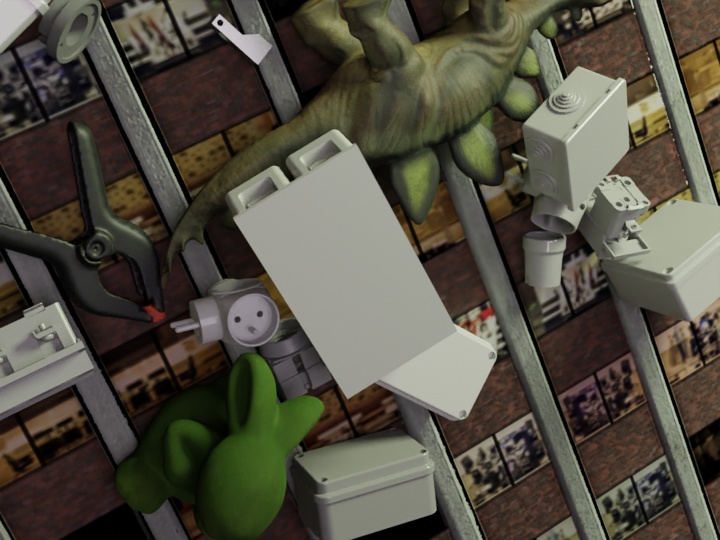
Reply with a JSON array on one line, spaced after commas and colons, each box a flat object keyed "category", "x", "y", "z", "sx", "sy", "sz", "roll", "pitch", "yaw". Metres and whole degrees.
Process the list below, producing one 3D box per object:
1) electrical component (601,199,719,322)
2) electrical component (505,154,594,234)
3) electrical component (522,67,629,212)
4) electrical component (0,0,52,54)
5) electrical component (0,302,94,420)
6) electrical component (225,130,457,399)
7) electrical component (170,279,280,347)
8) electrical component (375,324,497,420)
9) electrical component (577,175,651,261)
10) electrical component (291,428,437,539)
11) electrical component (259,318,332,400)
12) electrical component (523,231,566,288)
[{"category": "electrical component", "x": 0.308, "y": -0.011, "z": 1.031, "sx": 0.109, "sy": 0.109, "sz": 0.056, "roll": -38, "pitch": 113, "yaw": -13}, {"category": "electrical component", "x": 0.174, "y": -0.083, "z": 0.996, "sx": 0.079, "sy": 0.044, "sz": 0.077, "roll": 21, "pitch": 75, "yaw": -4}, {"category": "electrical component", "x": 0.187, "y": -0.115, "z": 0.931, "sx": 0.099, "sy": 0.048, "sz": 0.099, "roll": -46, "pitch": 145, "yaw": -20}, {"category": "electrical component", "x": -0.278, "y": -0.207, "z": 0.755, "sx": 0.056, "sy": 0.109, "sz": 0.108, "roll": -48, "pitch": 112, "yaw": -7}, {"category": "electrical component", "x": -0.274, "y": 0.077, "z": 0.824, "sx": 0.121, "sy": 0.079, "sz": 0.063, "roll": -26, "pitch": 85, "yaw": -17}, {"category": "electrical component", "x": -0.015, "y": -0.005, "z": 0.856, "sx": 0.105, "sy": 0.060, "sz": 0.186, "roll": -31, "pitch": 119, "yaw": -3}, {"category": "electrical component", "x": -0.115, "y": 0.038, "z": 0.878, "sx": 0.079, "sy": 0.077, "sz": 0.044, "roll": -14, "pitch": 103, "yaw": -20}, {"category": "electrical component", "x": 0.057, "y": 0.079, "z": 0.967, "sx": 0.113, "sy": 0.057, "sz": 0.078, "roll": 28, "pitch": 87, "yaw": -24}, {"category": "electrical component", "x": 0.239, "y": -0.050, "z": 1.009, "sx": 0.042, "sy": 0.081, "sz": 0.063, "roll": -10, "pitch": 137, "yaw": -22}, {"category": "electrical component", "x": 0.003, "y": 0.188, "z": 0.951, "sx": 0.113, "sy": 0.078, "sz": 0.057, "roll": -12, "pitch": 106, "yaw": -21}, {"category": "electrical component", "x": -0.059, "y": 0.075, "z": 0.926, "sx": 0.066, "sy": 0.048, "sz": 0.055, "roll": -27, "pitch": 115, "yaw": -17}, {"category": "electrical component", "x": 0.173, "y": -0.010, "z": 1.013, "sx": 0.040, "sy": 0.040, "sz": 0.046, "roll": -7, "pitch": 106, "yaw": -22}]
